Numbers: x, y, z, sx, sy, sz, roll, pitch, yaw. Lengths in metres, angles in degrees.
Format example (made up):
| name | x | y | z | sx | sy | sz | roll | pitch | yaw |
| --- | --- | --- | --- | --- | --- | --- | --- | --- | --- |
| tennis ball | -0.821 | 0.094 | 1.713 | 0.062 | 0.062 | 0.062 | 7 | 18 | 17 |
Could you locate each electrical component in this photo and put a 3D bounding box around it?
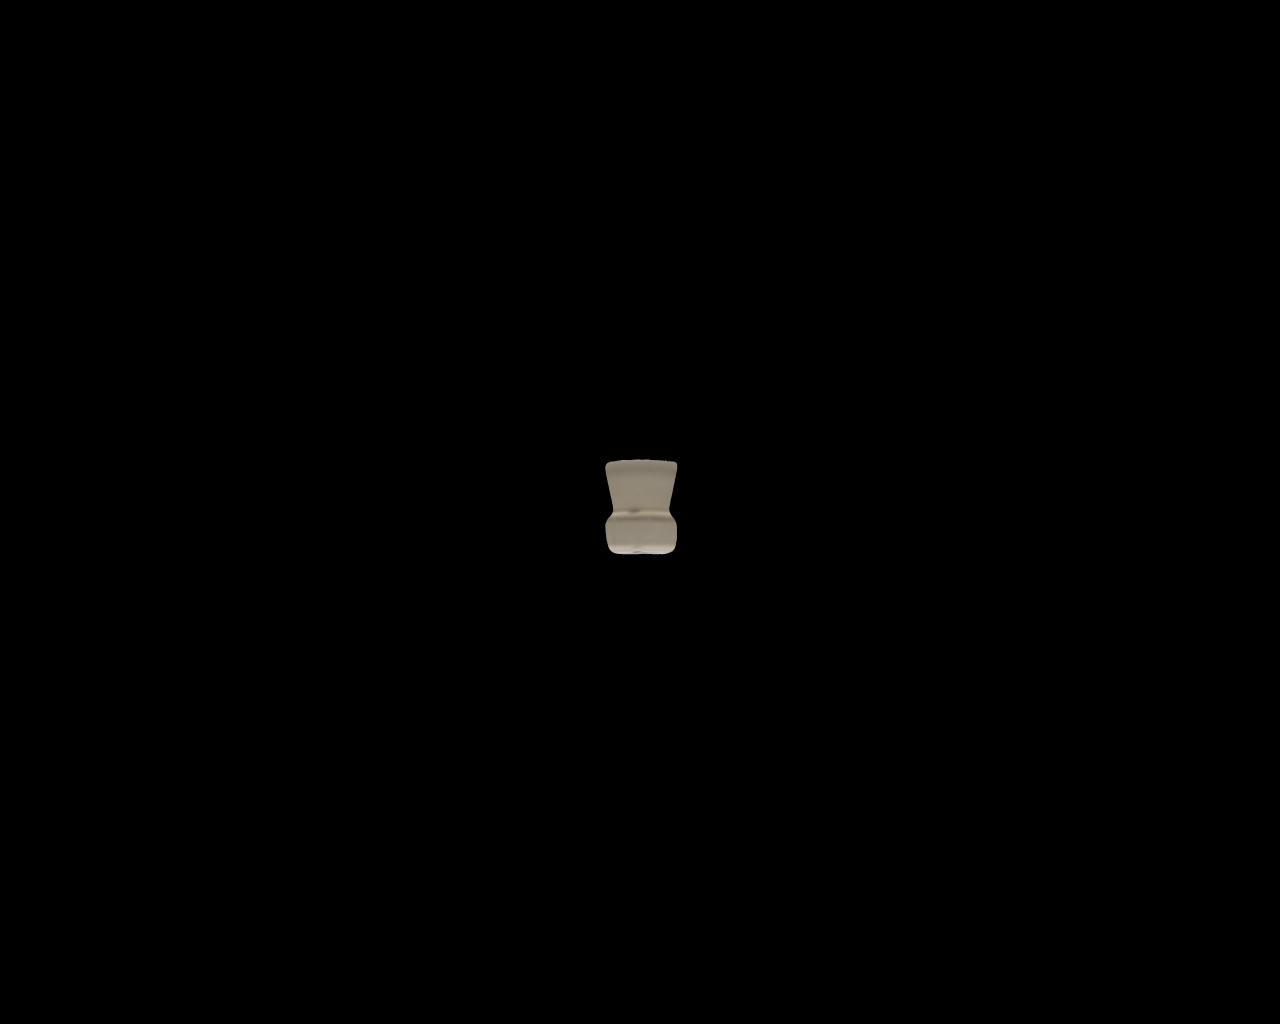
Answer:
| name | x | y | z | sx | sy | sz | roll | pitch | yaw |
| --- | --- | --- | --- | --- | --- | --- | --- | --- | --- |
| electrical component | 0.001 | -0.003 | 0.650 | 0.045 | 0.055 | 0.045 | 0 | -4 | 0 |
